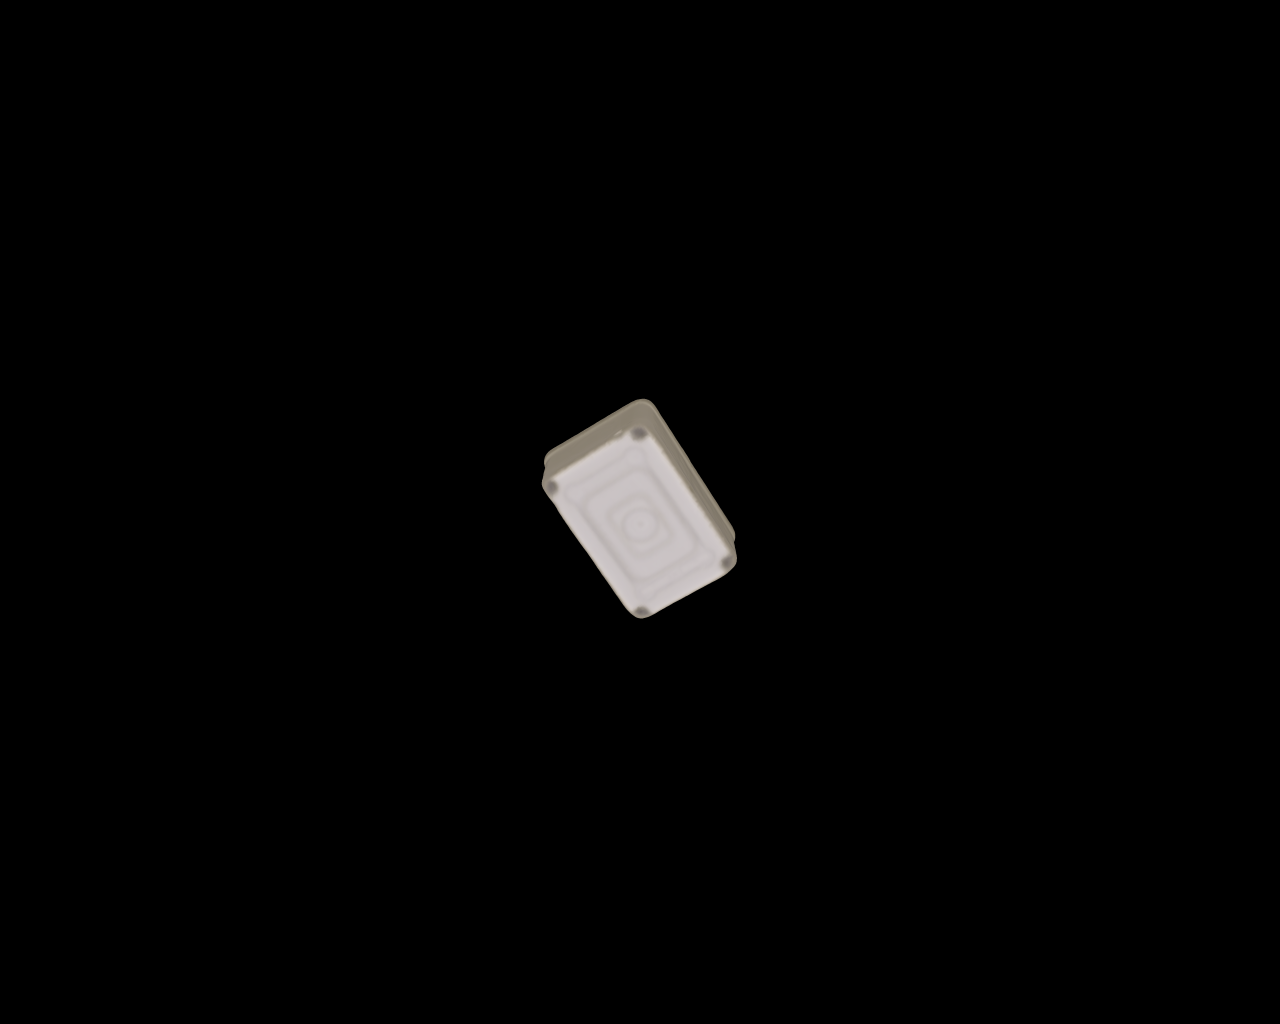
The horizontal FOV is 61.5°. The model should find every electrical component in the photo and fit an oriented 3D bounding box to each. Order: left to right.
[{"bbox_3d":[0.001,-0.003,0.650,0.078,0.113,0.057,-30,20,12],"label":"electrical component"}]
